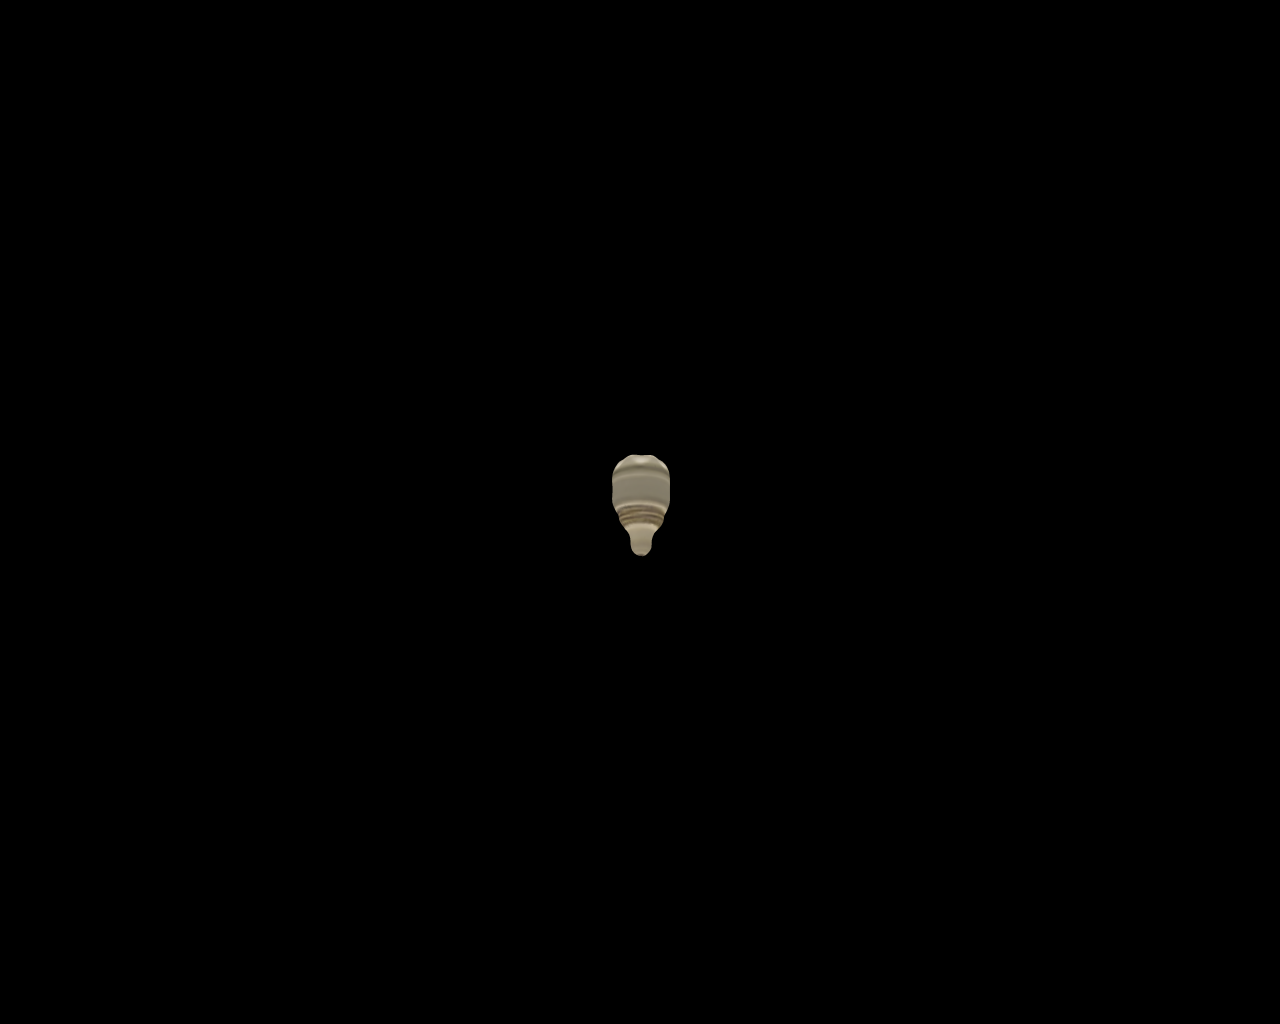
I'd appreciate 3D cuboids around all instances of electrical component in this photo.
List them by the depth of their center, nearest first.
[{"bbox_3d":[0.001,-0.003,0.650,0.035,0.061,0.035,0,-19,0],"label":"electrical component"}]
